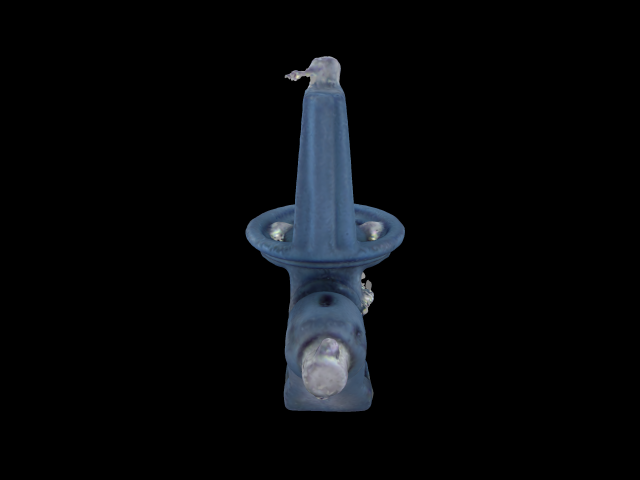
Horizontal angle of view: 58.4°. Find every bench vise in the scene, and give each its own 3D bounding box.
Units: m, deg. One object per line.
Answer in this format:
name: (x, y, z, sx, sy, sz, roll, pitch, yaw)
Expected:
bench vise: (0.015, -0.001, 0.403, 0.122, 0.220, 0.207, -11, 39, -14)
